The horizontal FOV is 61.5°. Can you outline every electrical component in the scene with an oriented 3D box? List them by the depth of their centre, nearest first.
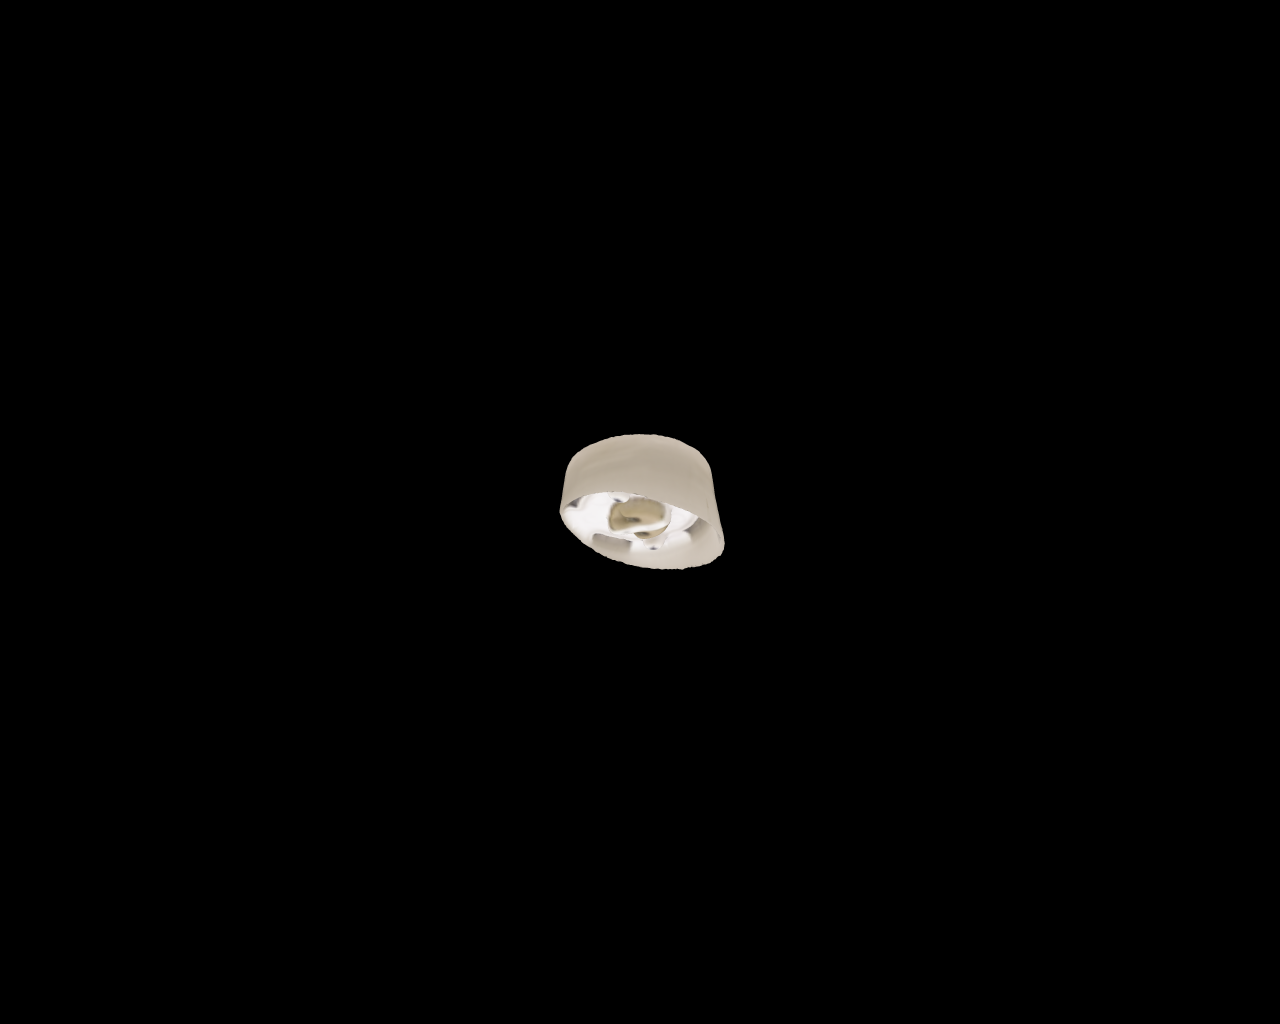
[{"bbox_3d":[0.001,-0.003,0.650,0.099,0.064,0.099,0,-32,0],"label":"electrical component"}]
